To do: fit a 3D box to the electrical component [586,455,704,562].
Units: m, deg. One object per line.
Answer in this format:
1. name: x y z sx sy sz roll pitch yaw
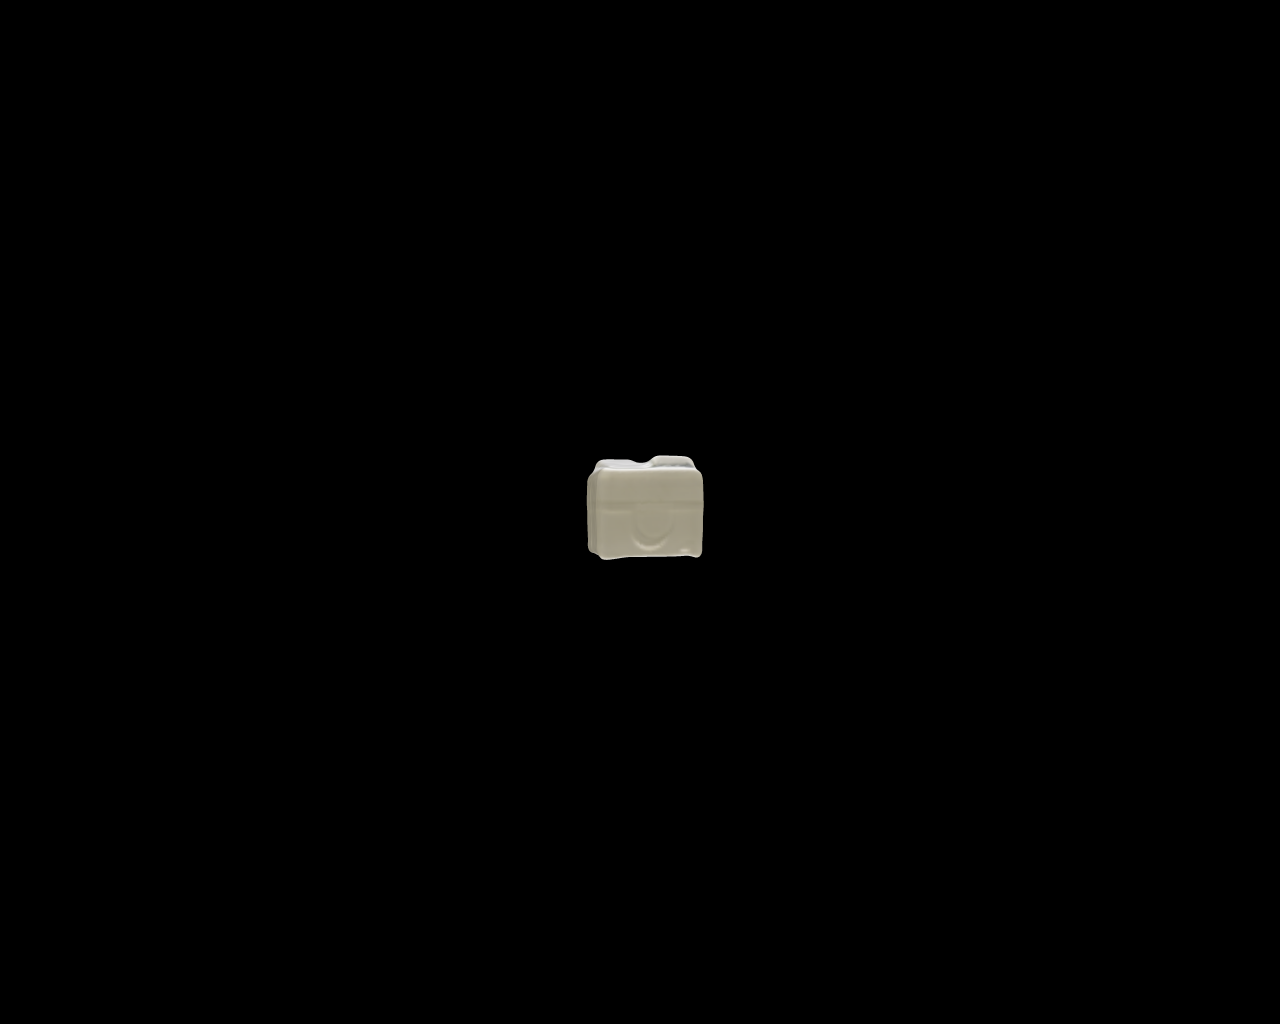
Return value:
1. electrical component: 0.001 -0.003 0.650 0.062 0.061 0.096 0 0 -7
